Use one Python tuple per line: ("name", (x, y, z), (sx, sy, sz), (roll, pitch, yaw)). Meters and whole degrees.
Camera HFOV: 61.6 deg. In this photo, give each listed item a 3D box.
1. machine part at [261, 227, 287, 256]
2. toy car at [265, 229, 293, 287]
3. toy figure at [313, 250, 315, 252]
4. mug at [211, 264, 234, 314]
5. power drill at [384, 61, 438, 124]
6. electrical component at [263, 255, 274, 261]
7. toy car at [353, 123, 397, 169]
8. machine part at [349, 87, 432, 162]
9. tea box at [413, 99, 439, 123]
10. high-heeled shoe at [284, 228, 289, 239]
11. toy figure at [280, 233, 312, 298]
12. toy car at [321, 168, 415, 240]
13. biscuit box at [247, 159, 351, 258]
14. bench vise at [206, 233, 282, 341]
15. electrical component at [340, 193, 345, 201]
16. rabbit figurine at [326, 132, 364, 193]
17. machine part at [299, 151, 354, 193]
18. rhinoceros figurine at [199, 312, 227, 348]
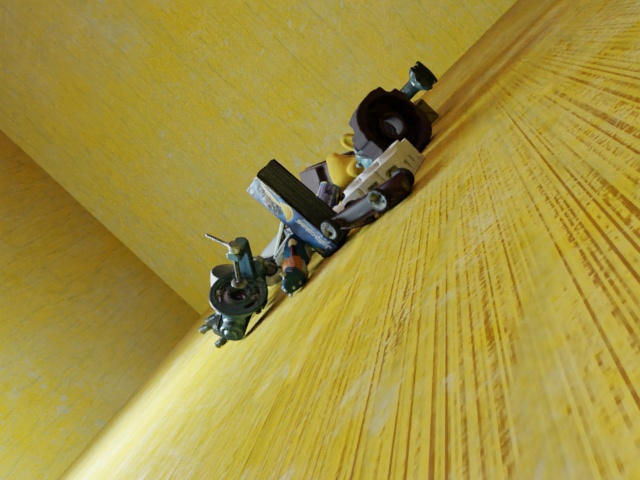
("machine part", (-0.122, 0.027, 1.668), (0.079, 0.079, 0.243), (-49, 2, -34))
("toy car", (-0.070, 0.022, 1.276), (0.201, 0.056, 0.073), (-56, -13, 8))
("toy figure", (-0.008, -0.016, 1.144), (0.089, 0.082, 0.180), (-44, 7, -3))
("mug", (-0.213, 0.126, 1.245), (0.110, 0.081, 0.107), (-114, 27, -61))
("power drill", (0.202, -0.360, 1.388), (0.207, 0.086, 0.232), (-37, 9, 34))
("electrical component", (-0.156, 0.085, 1.367), (0.115, 0.058, 0.134), (-7, 17, 42))
("toy car", (0.137, -0.205, 1.268), (0.109, 0.102, 0.162), (-2, 36, 8))
("machine part", (0.147, -0.235, 1.137), (0.179, 0.179, 0.056), (-49, 3, -29))
("tea box", (0.261, -0.332, 1.485), (0.098, 0.068, 0.170), (-45, 7, 14))
("high-heeled shoe", (-0.023, -0.028, 1.465), (0.145, 0.086, 0.249), (-30, 12, -8))
("toy figure", (-0.046, 0.044, 1.020), (0.058, 0.064, 0.154), (-37, 27, 23))
("toy car", (0.078, -0.054, 0.903), (0.089, 0.053, 0.202), (-44, 7, -40))
("biscuit box", (-0.038, -0.057, 1.008), (0.063, 0.202, 0.059), (-52, 4, -36))
("bench vise", (-0.154, 0.077, 1.109), (0.240, 0.129, 0.224), (88, -156, -44))
("electrical component", (0.092, -0.118, 1.311), (0.078, 0.045, 0.102), (-49, 6, -23))
("rabbit figurine", (0.113, -0.204, 1.390), (0.173, 0.162, 0.122), (-22, 5, 31))
("machine part", (0.054, -0.202, 1.581), (0.201, 0.087, 0.201), (-26, 10, -20))
("rhinoceros figurine", (-0.229, 0.189, 1.341), (0.112, 0.073, 0.190), (-46, 5, 15))
